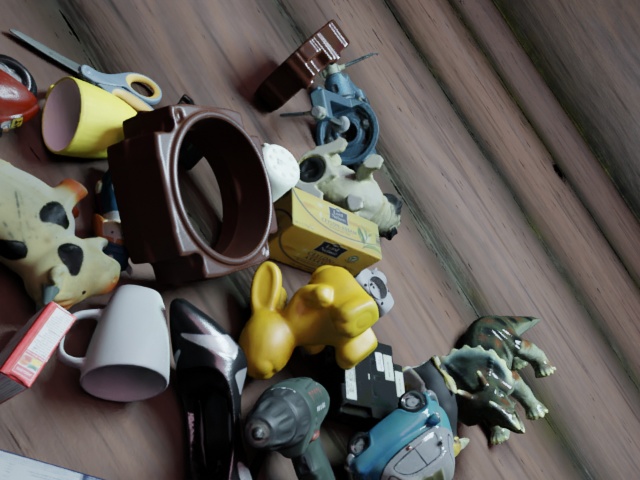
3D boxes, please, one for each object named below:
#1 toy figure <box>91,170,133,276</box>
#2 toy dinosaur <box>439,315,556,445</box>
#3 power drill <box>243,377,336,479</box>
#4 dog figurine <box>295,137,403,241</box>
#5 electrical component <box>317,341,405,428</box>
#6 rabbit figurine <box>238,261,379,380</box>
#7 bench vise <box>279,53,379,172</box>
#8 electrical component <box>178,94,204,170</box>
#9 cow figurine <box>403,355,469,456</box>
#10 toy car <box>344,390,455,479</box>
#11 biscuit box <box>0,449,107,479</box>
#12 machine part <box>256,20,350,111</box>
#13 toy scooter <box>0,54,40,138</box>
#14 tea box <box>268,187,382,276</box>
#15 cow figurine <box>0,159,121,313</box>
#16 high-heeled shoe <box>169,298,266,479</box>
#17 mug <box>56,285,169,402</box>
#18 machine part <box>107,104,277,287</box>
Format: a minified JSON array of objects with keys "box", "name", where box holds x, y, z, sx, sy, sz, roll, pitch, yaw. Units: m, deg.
[{"box":[-0.234,-0.028,0.625,0.064,0.057,0.154,0,58,0],"name":"toy figure"},{"box":[0.314,0.209,0.965,0.192,0.131,0.405,49,35,-8],"name":"toy dinosaur"},{"box":[-0.016,0.253,0.578,0.232,0.086,0.207,4,62,-83],"name":"power drill"},{"box":[0.047,-0.072,0.922,0.173,0.121,0.190,31,-9,25],"name":"dog figurine"},{"box":[0.062,0.202,0.759,0.134,0.058,0.115,23,52,-33],"name":"electrical component"},{"box":[-0.031,0.101,0.680,0.173,0.121,0.162,-30,62,-15],"name":"rabbit figurine"},{"box":[0.037,-0.229,0.958,0.240,0.129,0.223,-4,86,-65],"name":"bench vise"},{"box":[-0.193,-0.138,0.744,0.074,0.048,0.119,40,41,-17],"name":"electrical component"},{"box":[0.174,0.262,0.799,0.068,0.098,0.167,5,60,-50],"name":"cow figurine"},{"box":[0.115,0.275,0.684,0.162,0.103,0.109,-26,121,-26],"name":"toy car"},{"box":[-0.194,0.244,0.452,0.202,0.062,0.059,29,8,-23],"name":"biscuit box"},{"box":[-0.028,-0.296,0.920,0.056,0.179,0.179,48,41,-15],"name":"machine part"},{"box":[-0.390,-0.150,0.537,0.184,0.075,0.135,26,48,-26],"name":"toy scooter"},{"box":[-0.002,-0.002,0.803,0.169,0.098,0.068,21,51,-32],"name":"tea box"},{"box":[-0.289,-0.005,0.529,0.195,0.085,0.127,33,52,-17],"name":"cow figurine"},{"box":[-0.123,0.193,0.547,0.248,0.086,0.145,64,26,-12],"name":"high-heeled shoe"},{"box":[-0.208,0.100,0.555,0.109,0.080,0.107,13,43,-20],"name":"mug"},{"box":[-0.141,-0.056,0.648,0.201,0.087,0.200,-16,96,-60],"name":"machine part"}]
